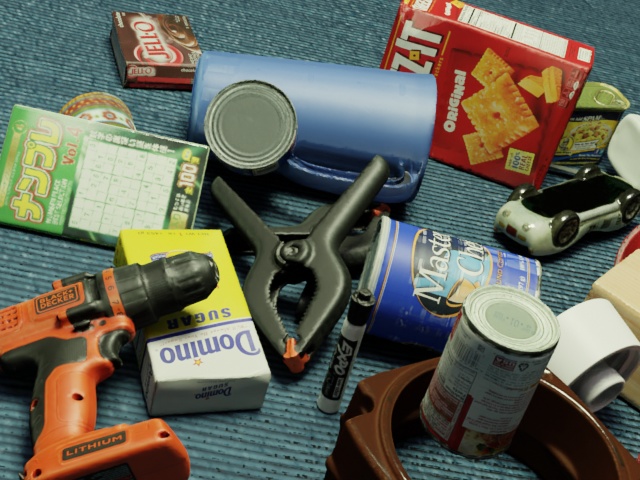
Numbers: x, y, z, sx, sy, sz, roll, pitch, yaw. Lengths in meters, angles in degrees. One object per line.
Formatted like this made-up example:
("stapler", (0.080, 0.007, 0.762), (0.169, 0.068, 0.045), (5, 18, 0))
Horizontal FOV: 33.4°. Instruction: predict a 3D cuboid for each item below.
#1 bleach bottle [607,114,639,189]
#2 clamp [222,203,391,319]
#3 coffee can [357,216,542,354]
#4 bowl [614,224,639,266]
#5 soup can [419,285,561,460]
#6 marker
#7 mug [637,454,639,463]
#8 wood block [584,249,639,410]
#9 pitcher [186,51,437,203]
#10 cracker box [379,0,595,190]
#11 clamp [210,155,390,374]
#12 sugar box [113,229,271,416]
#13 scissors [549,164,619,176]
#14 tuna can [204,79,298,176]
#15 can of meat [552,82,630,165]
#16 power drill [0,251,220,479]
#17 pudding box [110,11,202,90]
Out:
("bleach bottle", (0.468, -0.082, 1.243), (0.250, 0.068, 0.102), (7, 35, -19))
("clamp", (-0.007, 0.001, 0.992), (0.120, 0.039, 0.171), (38, 43, 19))
("coffee can", (0.106, 0.047, 0.918), (0.140, 0.103, 0.102), (16, 36, -1))
("bowl", (0.364, 0.028, 1.011), (0.162, 0.055, 0.162), (-3, 62, 6))
("soup can", (0.113, 0.089, 0.719), (0.068, 0.102, 0.068), (10, 36, -8))
("marker", (0.020, 0.085, 0.817), (0.020, 0.121, 0.020), (11, 36, -8))
("mug", (0.309, 0.182, 0.843), (0.117, 0.093, 0.081), (-2, 12, 43))
("wood block", (0.328, 0.111, 0.932), (0.206, 0.090, 0.090), (37, 41, 25))
("pitcher", (-0.009, -0.114, 1.072), (0.242, 0.145, 0.149), (8, -4, -5))
("cracker box", (0.169, -0.162, 1.170), (0.214, 0.164, 0.072), (20, 34, 5))
("clamp", (-0.010, 0.013, 0.911), (0.164, 0.036, 0.210), (-13, 53, 8))
("sugar box", (-0.107, 0.061, 0.865), (0.093, 0.048, 0.176), (-1, 38, -22))
("scissors", (0.358, -0.053, 1.224), (0.201, 0.016, 0.096), (5, 37, -16))
("tuna can", (-0.063, -0.103, 0.989), (0.086, 0.034, 0.086), (0, 79, 2))
("can of meat", (0.300, -0.136, 1.255), (0.102, 0.084, 0.057), (-2, 39, -23))
("power drill", (-0.145, 0.095, 0.753), (0.184, 0.057, 0.188), (-20, 43, -3))
("pudding box", (-0.185, -0.214, 1.207), (0.089, 0.039, 0.113), (0, 39, -22))
